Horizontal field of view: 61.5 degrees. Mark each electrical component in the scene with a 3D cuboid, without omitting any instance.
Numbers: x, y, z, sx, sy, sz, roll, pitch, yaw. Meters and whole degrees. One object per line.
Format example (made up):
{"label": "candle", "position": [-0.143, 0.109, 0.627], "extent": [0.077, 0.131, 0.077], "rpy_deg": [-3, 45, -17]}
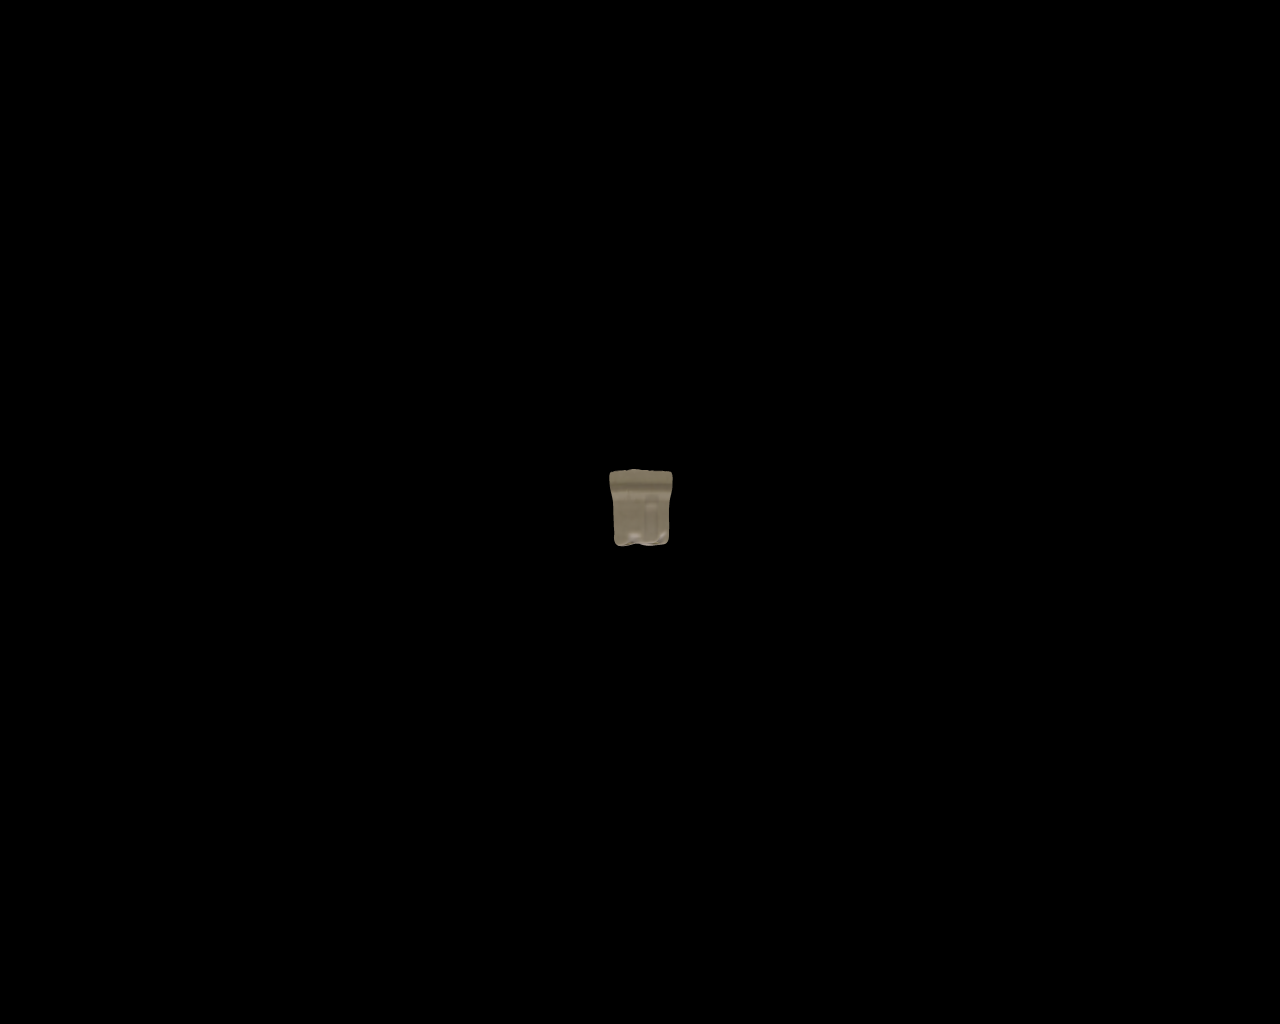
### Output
{"label": "electrical component", "position": [0.001, -0.003, 0.650], "extent": [0.040, 0.046, 0.040], "rpy_deg": [0, 0, 0]}
